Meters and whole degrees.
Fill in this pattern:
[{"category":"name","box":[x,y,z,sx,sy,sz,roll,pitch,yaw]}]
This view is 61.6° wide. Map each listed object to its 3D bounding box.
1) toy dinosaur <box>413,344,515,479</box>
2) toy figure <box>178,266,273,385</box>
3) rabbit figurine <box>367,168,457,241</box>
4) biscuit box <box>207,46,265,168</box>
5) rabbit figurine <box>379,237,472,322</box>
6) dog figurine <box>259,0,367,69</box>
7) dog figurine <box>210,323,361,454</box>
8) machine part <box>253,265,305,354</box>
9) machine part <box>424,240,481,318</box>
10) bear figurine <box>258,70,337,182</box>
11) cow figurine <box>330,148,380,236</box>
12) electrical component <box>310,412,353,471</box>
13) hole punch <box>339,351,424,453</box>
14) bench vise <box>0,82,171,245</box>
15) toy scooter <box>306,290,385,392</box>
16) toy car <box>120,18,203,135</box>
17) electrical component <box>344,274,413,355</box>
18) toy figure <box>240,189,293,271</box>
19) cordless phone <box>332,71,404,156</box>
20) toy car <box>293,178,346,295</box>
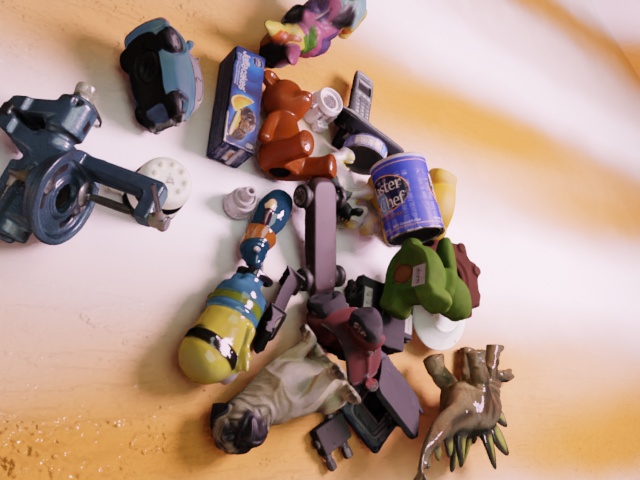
[{"category":"toy dinosaur","box":[0.259,0.290,0.932,0.471,0.105,0.198,3,73,-52]},{"category":"toy figure","box":[-0.132,0.115,0.748,0.089,0.082,0.180,33,58,-20]},{"category":"rabbit figurine","box":[0.166,-0.067,1.056,0.173,0.122,0.162,21,69,-14]},{"category":"biscuit box","box":[-0.138,-0.224,0.897,0.059,0.063,0.202,19,61,-32]},{"category":"rabbit figurine","box":[0.193,0.079,0.933,0.170,0.121,0.159,31,46,-35]},{"category":"dog figurine","box":[-0.020,-0.393,0.992,0.108,0.192,0.219,55,33,-15]},{"category":"dog figurine","box":[-0.054,0.234,0.769,0.190,0.121,0.172,-37,136,-9]},{"category":"machine part","box":[-0.064,0.103,0.817,0.039,0.084,0.139,24,45,3]},{"category":"machine part","box":[0.251,0.080,1.077,0.179,0.056,0.179,14,64,-32]},{"category":"bear figurine","box":[-0.042,-0.201,0.925,0.120,0.132,0.196,38,53,-51]},{"category":"cow figurine","box":[0.041,-0.076,0.971,0.098,0.068,0.167,-22,83,-36]},{"category":"electrical component","box":[0.015,0.298,0.824,0.063,0.021,0.094,-20,85,-41]},{"category":"hole punch","box":[0.099,0.265,0.873,0.142,0.092,0.116,51,24,-6]},{"category":"bench vise","box":[-0.284,-0.080,0.657,0.241,0.128,0.223,20,63,7]},{"category":"toy scooter","box":[0.044,0.156,0.823,0.075,0.184,0.135,-21,106,-26]},{"category":"toy car","box":[-0.225,-0.242,0.814,0.103,0.109,0.161,-12,88,-59]},{"category":"electrical component","box":[0.103,0.136,0.937,0.134,0.058,0.115,26,59,-27]},{"category":"toy figure","box":[-0.088,-0.014,0.849,0.064,0.058,0.154,57,41,-34]},{"category":"cordless phone","box":[0.103,-0.247,1.084,0.146,0.089,0.184,30,52,-25]},{"category":"toy car","box":[-0.002,-0.003,0.899,0.089,0.053,0.202,-5,97,-41]}]
